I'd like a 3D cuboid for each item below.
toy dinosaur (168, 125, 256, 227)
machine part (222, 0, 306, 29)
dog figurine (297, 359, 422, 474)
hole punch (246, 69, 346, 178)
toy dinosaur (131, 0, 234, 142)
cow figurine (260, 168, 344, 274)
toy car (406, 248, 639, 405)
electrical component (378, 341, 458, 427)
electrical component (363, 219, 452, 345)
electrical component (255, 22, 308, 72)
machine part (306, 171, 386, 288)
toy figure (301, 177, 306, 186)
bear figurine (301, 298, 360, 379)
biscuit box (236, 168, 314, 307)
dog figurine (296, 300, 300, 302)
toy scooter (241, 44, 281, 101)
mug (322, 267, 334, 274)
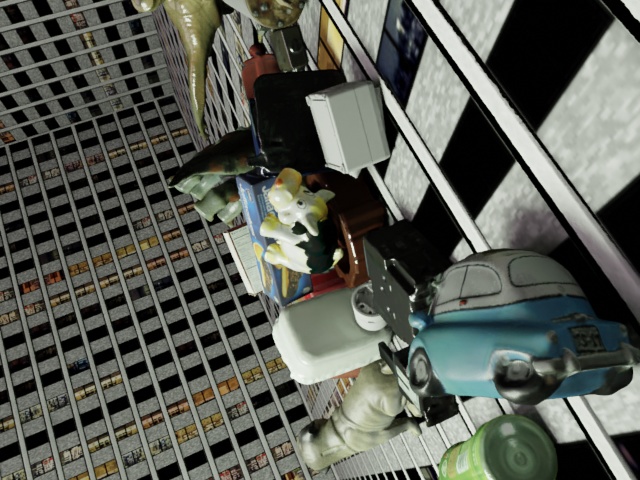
[{"bbox_3d":[-0.139,-0.126,0.896,0.131,0.192,0.405,40,179,-7],"label":"toy dinosaur"},{"bbox_3d":[-0.080,-0.318,0.673,0.243,0.079,0.079,-129,21,-52],"label":"machine part"},{"bbox_3d":[0.049,0.268,0.832,0.121,0.191,0.172,-134,27,-59],"label":"dog figurine"},{"bbox_3d":[-0.026,-0.133,0.641,0.092,0.142,0.115,-176,79,-74],"label":"hole punch"},{"bbox_3d":[-0.186,-0.374,0.791,0.198,0.105,0.470,-60,-22,-70],"label":"toy dinosaur"},{"bbox_3d":[-0.016,-0.014,0.633,0.098,0.068,0.167,23,155,9],"label":"cow figurine"},{"bbox_3d":[0.127,0.057,0.374,0.161,0.109,0.103,142,125,-68],"label":"toy car"},{"bbox_3d":[0.123,0.169,0.684,0.119,0.048,0.074,-131,24,-58],"label":"electrical component"},{"bbox_3d":[0.094,0.047,0.587,0.134,0.058,0.114,-129,24,-53],"label":"electrical component"},{"bbox_3d":[-0.051,-0.253,0.729,0.078,0.045,0.102,-132,24,-61],"label":"electrical component"},{"bbox_3d":[0.036,-0.025,0.716,0.179,0.056,0.179,160,89,-79],"label":"machine part"},{"bbox_3d":[-0.055,-0.075,0.925,0.082,0.089,0.180,52,164,13],"label":"toy figure"},{"bbox_3d":[0.026,0.145,0.963,0.120,0.132,0.196,34,-128,-46],"label":"bear figurine"},{"bbox_3d":[-0.064,-0.006,0.775,0.059,0.063,0.202,31,139,53],"label":"biscuit box"},{"bbox_3d":[-0.059,0.054,1.141,0.219,0.108,0.191,178,74,-72],"label":"dog figurine"},{"bbox_3d":[-0.075,-0.217,0.822,0.135,0.075,0.184,80,168,-46],"label":"toy scooter"},{"bbox_3d":[-0.002,-0.003,0.835,0.107,0.081,0.109,62,-169,5],"label":"mug"}]
